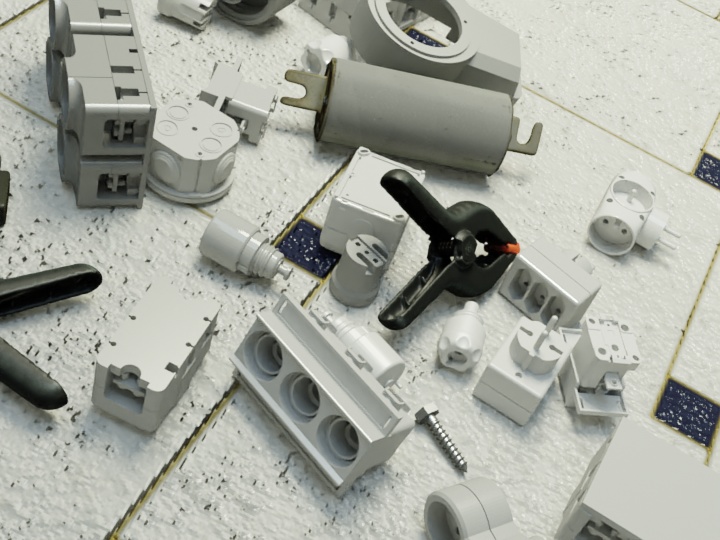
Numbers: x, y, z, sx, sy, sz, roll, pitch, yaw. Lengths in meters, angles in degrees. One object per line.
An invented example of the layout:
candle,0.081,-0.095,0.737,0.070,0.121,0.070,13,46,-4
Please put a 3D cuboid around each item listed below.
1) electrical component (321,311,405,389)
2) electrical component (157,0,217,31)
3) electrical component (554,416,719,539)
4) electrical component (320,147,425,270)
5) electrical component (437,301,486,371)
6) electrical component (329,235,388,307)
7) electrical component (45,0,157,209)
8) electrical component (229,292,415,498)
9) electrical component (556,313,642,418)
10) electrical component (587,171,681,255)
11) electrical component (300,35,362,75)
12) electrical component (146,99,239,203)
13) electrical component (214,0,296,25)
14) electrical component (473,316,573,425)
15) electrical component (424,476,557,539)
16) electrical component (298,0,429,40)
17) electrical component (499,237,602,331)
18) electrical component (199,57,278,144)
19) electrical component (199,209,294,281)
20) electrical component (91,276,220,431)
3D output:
electrical component,-0.001,0.061,0.796,0.040,0.040,0.078,-26,61,-36
electrical component,-0.166,-0.256,1.033,0.046,0.040,0.040,27,45,-2
electrical component,0.222,0.186,0.743,0.150,0.061,0.089,31,46,10
electrical component,0.011,-0.052,0.896,0.062,0.061,0.096,21,40,2
electrical component,0.082,0.048,0.841,0.035,0.035,0.061,22,43,1
electrical component,0.000,0.000,0.848,0.040,0.046,0.040,10,46,-11
electrical component,-0.215,-0.152,0.872,0.060,0.105,0.186,-3,50,-22
electrical component,-0.025,0.084,0.748,0.121,0.078,0.063,46,28,23
electrical component,0.186,0.071,0.836,0.042,0.063,0.081,7,47,-15
electrical component,0.256,-0.044,0.982,0.079,0.044,0.077,30,46,7
electrical component,-0.023,-0.205,1.034,0.062,0.043,0.043,-28,62,-38
electrical component,-0.140,-0.098,0.886,0.080,0.051,0.080,10,46,-11
electrical component,-0.113,-0.289,1.038,0.108,0.108,0.060,31,52,10
electrical component,0.130,0.065,0.813,0.047,0.076,0.065,32,46,11
electrical component,0.106,0.196,0.700,0.074,0.052,0.138,-12,54,-28
electrical component,0.022,-0.300,1.125,0.089,0.061,0.150,40,48,18
electrical component,0.169,0.007,0.902,0.066,0.047,0.077,41,49,19
electrical component,-0.108,-0.145,0.949,0.064,0.042,0.081,20,46,-6
electrical component,-0.088,-0.016,0.836,0.078,0.040,0.040,29,46,8
electrical component,-0.140,0.059,0.737,0.050,0.055,0.089,25,45,4
